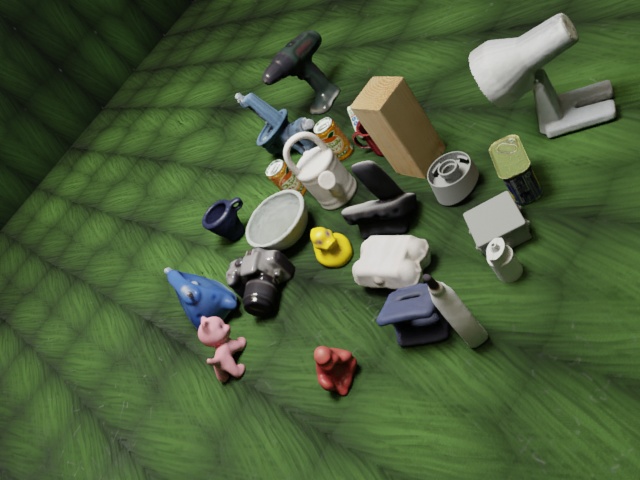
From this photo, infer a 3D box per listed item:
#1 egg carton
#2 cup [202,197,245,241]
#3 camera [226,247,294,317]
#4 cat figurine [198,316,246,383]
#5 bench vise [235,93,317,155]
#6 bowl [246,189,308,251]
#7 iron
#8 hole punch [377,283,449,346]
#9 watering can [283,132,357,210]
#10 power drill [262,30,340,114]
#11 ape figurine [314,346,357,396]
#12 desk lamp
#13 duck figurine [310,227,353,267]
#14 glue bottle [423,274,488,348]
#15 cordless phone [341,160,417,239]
[{"bbox_3d":[0.133,0.045,1.079,0.149,0.070,0.107,-1,55,41],"label":"egg carton"},{"bbox_3d":[-0.227,-0.051,1.461,0.117,0.095,0.091,-37,39,8],"label":"cup"},{"bbox_3d":[-0.145,0.094,1.252,0.142,0.101,0.137,-18,45,29],"label":"camera"},{"bbox_3d":[-0.214,0.215,1.189,0.067,0.118,0.127,-28,41,20],"label":"cat figurine"},{"bbox_3d":[-0.107,-0.317,1.497,0.206,0.220,0.121,-15,47,32],"label":"bench vise"},{"bbox_3d":[-0.088,-0.032,1.338,0.167,0.075,0.167,-23,43,24],"label":"bowl"},{"bbox_3d":[-0.303,0.118,1.336,0.119,0.142,0.257,-51,39,-9],"label":"iron"},{"bbox_3d":[0.157,0.116,0.976,0.108,0.091,0.101,-17,46,30],"label":"hole punch"},{"bbox_3d":[-0.002,-0.161,1.284,0.172,0.195,0.101,22,72,49],"label":"watering can"},{"bbox_3d":[-0.042,-0.450,1.569,0.075,0.209,0.230,4,59,43],"label":"power drill"},{"bbox_3d":[0.020,0.218,1.002,0.078,0.092,0.076,-38,39,8],"label":"ape figurine"},{"bbox_3d":[0.401,-0.295,1.037,0.202,0.214,0.118,-14,47,32],"label":"desk lamp"},{"bbox_3d":[0.011,0.004,1.209,0.077,0.086,0.104,-49,39,-6],"label":"duck figurine"},{"bbox_3d":[0.200,0.100,0.887,0.037,0.174,0.078,-39,39,6],"label":"glue bottle"},{"bbox_3d":[0.096,-0.092,1.143,0.147,0.186,0.094,-13,48,33],"label":"cordless phone"}]
